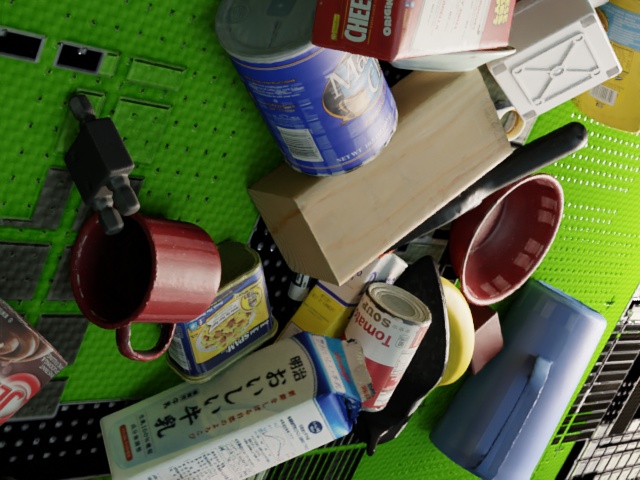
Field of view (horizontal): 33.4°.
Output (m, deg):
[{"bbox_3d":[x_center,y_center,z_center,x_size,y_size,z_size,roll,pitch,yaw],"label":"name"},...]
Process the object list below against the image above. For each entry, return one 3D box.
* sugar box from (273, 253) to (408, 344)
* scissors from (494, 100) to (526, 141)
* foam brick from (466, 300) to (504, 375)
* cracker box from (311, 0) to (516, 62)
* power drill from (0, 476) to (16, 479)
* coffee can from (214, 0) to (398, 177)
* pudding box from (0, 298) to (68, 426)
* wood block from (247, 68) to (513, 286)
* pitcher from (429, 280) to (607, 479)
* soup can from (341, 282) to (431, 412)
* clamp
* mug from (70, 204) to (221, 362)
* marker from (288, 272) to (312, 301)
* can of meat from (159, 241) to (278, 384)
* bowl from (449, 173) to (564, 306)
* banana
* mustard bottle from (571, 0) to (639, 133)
[{"bbox_3d":[0.011,0.078,1.031,0.176,0.048,0.093,-53,160,4],"label":"sugar box"},{"bbox_3d":[0.160,-0.135,1.057,0.096,0.016,0.201,-44,142,-14],"label":"scissors"},{"bbox_3d":[0.172,0.107,1.232,0.051,0.053,0.078,-40,142,-16],"label":"foam brick"},{"bbox_3d":[0.081,-0.217,0.752,0.213,0.072,0.164,-23,126,-58],"label":"cracker box"},{"bbox_3d":[-0.182,0.250,0.894,0.187,0.057,0.184,0,141,0],"label":"power drill"},{"bbox_3d":[-0.007,-0.130,0.816,0.102,0.103,0.140,-44,142,-12],"label":"coffee can"},{"bbox_3d":[-0.252,0.089,0.785,0.090,0.039,0.113,-44,142,-12],"label":"pudding box"},{"bbox_3d":[0.054,-0.061,0.925,0.205,0.091,0.090,-36,114,-20],"label":"wood block"},{"bbox_3d":[0.246,0.177,1.296,0.144,0.149,0.243,23,98,-39],"label":"pitcher"},{"bbox_3d":[0.053,0.099,0.993,0.068,0.069,0.102,1,122,-47],"label":"soup can"},{"bbox_3d":[0.131,-0.047,1.000,0.210,0.165,0.036,-31,97,-9],"label":"clamp"},{"bbox_3d":[-0.131,0.035,0.820,0.081,0.093,0.117,7,82,-53],"label":"mug"},{"bbox_3d":[-0.006,0.001,0.989,0.020,0.020,0.121,-9,125,-42],"label":"marker"},{"bbox_3d":[-0.091,0.060,0.917,0.102,0.058,0.084,-33,136,-25],"label":"can of meat"},{"bbox_3d":[0.190,-0.011,1.155,0.161,0.055,0.162,-27,135,-30],"label":"bowl"},{"bbox_3d":[0.133,0.097,1.137,0.069,0.037,0.198,-32,138,-23],"label":"banana"},{"bbox_3d":[0.318,-0.212,1.096,0.058,0.096,0.192,-24,134,-31],"label":"mustard bottle"}]
